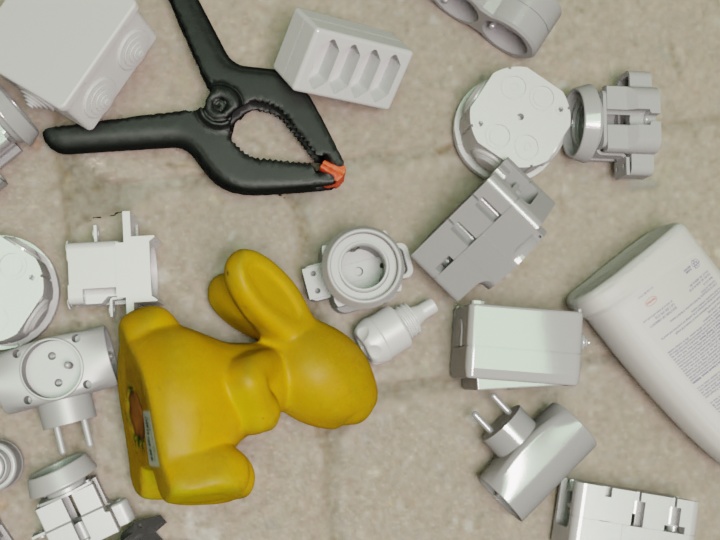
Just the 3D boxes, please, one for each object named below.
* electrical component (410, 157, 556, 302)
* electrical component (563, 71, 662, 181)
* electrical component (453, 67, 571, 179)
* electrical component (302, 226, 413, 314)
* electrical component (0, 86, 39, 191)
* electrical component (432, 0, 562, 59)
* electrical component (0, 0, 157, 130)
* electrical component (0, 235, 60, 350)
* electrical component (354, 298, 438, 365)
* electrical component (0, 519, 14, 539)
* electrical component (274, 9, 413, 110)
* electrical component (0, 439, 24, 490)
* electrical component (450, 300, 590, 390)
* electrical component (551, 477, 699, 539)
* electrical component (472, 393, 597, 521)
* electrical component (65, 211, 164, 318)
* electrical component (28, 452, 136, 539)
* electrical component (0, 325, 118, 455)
[{"bbox_3d":[0.089,-0.025,0.756,0.056,0.050,0.089,44,123,0],"label":"electrical component"},{"bbox_3d":[0.184,-0.107,0.793,0.057,0.058,0.078,1,84,-9],"label":"electrical component"},{"bbox_3d":[0.111,-0.106,0.787,0.080,0.051,0.080,1,84,-6],"label":"electrical component"},{"bbox_3d":[0.000,0.000,0.762,0.078,0.057,0.058,-14,86,-7],"label":"electrical component"},{"bbox_3d":[-0.261,-0.097,0.744,0.057,0.058,0.078,-40,89,-6],"label":"electrical component"},{"bbox_3d":[0.091,-0.225,0.797,0.138,0.052,0.073,34,82,-2],"label":"electrical component"},{"bbox_3d":[-0.201,-0.155,0.737,0.100,0.048,0.099,31,83,18],"label":"electrical component"},{"bbox_3d":[-0.250,0.014,0.736,0.080,0.051,0.080,1,84,-6],"label":"electrical component"},{"bbox_3d":[0.028,0.040,0.772,0.061,0.035,0.035,-31,88,-11],"label":"electrical component"},{"bbox_3d":[-0.272,0.208,0.708,0.089,0.062,0.150,-34,89,-8],"label":"electrical component"},{"bbox_3d":[-0.020,-0.159,0.773,0.083,0.075,0.047,6,121,-35],"label":"electrical component"},{"bbox_3d":[-0.247,0.132,0.719,0.035,0.061,0.035,1,84,-6],"label":"electrical component"},{"bbox_3d":[0.117,0.057,0.766,0.096,0.062,0.061,5,84,-6],"label":"electrical component"},{"bbox_3d":[0.187,0.184,0.766,0.089,0.050,0.055,10,83,-6],"label":"electrical component"},{"bbox_3d":[0.114,0.123,0.767,0.077,0.044,0.079,-43,90,-9],"label":"electrical component"},{"bbox_3d":[-0.172,0.003,0.751,0.064,0.042,0.081,-4,84,-3],"label":"electrical component"},{"bbox_3d":[-0.195,0.158,0.731,0.066,0.048,0.055,-24,95,-8],"label":"electrical component"},{"bbox_3d":[-0.203,0.086,0.737,0.077,0.044,0.079,-15,86,-8],"label":"electrical component"}]
